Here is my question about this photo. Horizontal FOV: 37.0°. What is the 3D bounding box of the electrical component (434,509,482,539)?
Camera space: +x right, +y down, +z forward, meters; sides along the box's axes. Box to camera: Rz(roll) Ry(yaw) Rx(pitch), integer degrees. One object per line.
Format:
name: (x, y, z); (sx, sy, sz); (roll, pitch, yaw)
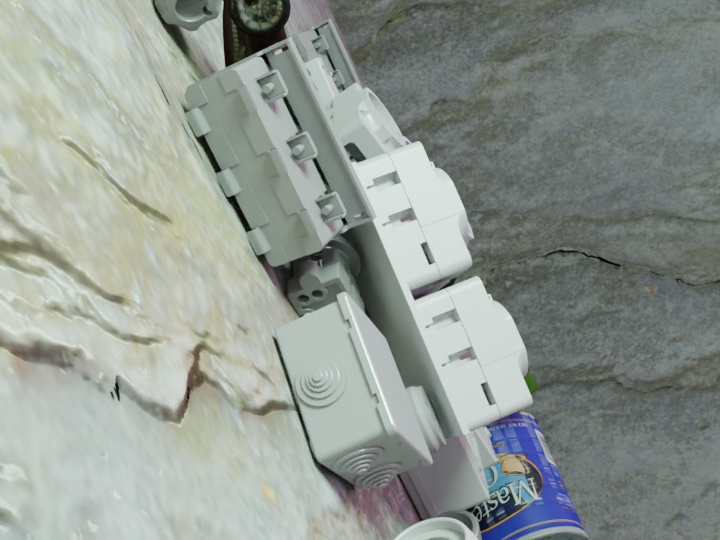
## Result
electrical component: (0.073, 0.206, 0.766); (0.045, 0.045, 0.055); (-102, 166, -62)

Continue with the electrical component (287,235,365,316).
electrical component: (-0.023, 0.008, 0.720); (0.055, 0.048, 0.066); (-94, 160, -49)

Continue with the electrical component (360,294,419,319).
electrical component: (0.004, 0.016, 0.809); (0.042, 0.064, 0.081); (117, -49, -79)

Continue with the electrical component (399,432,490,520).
electrical component: (0.053, 0.123, 0.843); (0.108, 0.056, 0.108); (-89, 154, -74)

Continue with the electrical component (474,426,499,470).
electrical component: (0.069, 0.134, 0.937); (0.096, 0.061, 0.061); (57, 7, -13)

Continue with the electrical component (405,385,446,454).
electrical component: (0.021, 0.102, 0.682); (0.045, 0.055, 0.045); (-24, 90, -83)

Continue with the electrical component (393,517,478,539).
electrical component: (0.047, 0.179, 0.611); (0.078, 0.058, 0.057); (-97, 164, -69)

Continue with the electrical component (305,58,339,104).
electrical component: (-0.042, -0.140, 1.015); (0.062, 0.061, 0.096); (24, 42, -80)

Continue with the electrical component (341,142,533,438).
electrical component: (0.046, 0.017, 0.735); (0.105, 0.060, 0.186); (132, -64, -74)

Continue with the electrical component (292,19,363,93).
electrical component: (-0.043, -0.196, 1.160); (0.063, 0.079, 0.121); (-31, 98, -54)

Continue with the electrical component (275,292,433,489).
electrical component: (-0.004, 0.073, 0.619); (0.099, 0.048, 0.099); (52, 15, -62)

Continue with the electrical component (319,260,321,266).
electrical component: (0.000, 0.000, 0.901); (0.099, 0.048, 0.099); (-106, 169, -49)

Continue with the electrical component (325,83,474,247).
electrical component: (0.024, -0.067, 0.862); (0.150, 0.062, 0.089); (50, 16, -24)

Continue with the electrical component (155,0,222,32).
electrical component: (-0.115, -0.189, 0.702); (0.043, 0.043, 0.062); (57, 10, -50)

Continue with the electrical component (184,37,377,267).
electrical component: (-0.054, -0.069, 0.662); (0.121, 0.079, 0.063); (64, 29, -13)
